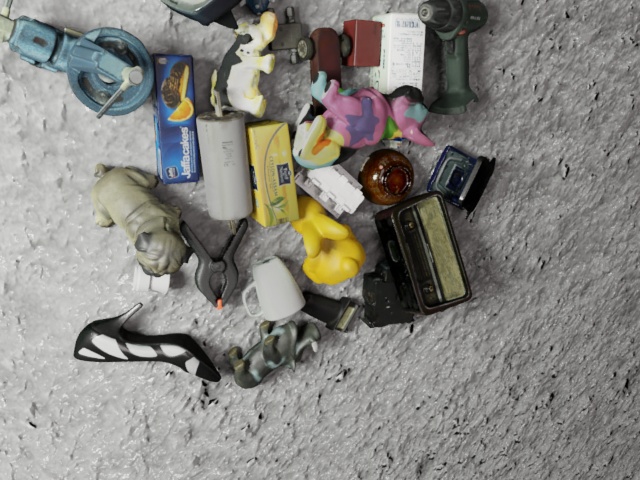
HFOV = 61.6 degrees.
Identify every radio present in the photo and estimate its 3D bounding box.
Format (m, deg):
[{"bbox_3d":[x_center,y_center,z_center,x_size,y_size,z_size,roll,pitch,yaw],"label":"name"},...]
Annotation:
[{"bbox_3d":[0.204,0.029,1.070,0.131,0.073,0.229,-18,91,-24],"label":"radio"}]

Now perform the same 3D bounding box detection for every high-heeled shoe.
[{"bbox_3d":[-0.301,0.216,0.949,0.145,0.086,0.248,-43,112,-3],"label":"high-heeled shoe"}]

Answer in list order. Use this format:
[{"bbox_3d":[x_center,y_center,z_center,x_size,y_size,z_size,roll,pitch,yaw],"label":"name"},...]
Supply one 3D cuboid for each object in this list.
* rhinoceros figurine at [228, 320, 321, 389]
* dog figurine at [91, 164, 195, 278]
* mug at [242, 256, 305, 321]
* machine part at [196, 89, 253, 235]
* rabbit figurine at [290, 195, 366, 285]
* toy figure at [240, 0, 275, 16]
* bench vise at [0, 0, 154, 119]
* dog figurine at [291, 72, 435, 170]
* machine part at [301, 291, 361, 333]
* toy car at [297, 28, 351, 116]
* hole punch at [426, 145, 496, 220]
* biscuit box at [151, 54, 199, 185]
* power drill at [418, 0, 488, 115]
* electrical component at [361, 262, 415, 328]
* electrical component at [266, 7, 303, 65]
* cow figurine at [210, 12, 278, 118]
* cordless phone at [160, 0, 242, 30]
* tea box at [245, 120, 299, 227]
[{"bbox_3d":[-0.085,0.219,1.044,0.190,0.073,0.112,-33,114,-11],"label":"rhinoceros figurine"},{"bbox_3d":[-0.279,-0.036,0.820,0.172,0.191,0.121,37,89,-26],"label":"dog figurine"},{"bbox_3d":[-0.095,0.090,1.004,0.110,0.081,0.107,-21,102,-10],"label":"mug"},{"bbox_3d":[-0.155,-0.121,0.881,0.079,0.079,0.242,-11,118,-20],"label":"machine part"},{"bbox_3d":[-0.002,-0.003,0.986,0.122,0.162,0.173,-32,98,2],"label":"rabbit figurine"},{"bbox_3d":[-0.101,-0.439,0.850,0.058,0.064,0.154,-36,129,-52],"label":"toy figure"},{"bbox_3d":[-0.313,-0.244,0.727,0.223,0.241,0.129,32,88,-44],"label":"bench vise"},{"bbox_3d":[0.080,-0.184,0.905,0.219,0.109,0.191,17,106,-21],"label":"dog figurine"},{"bbox_3d":[0.014,0.140,1.085,0.139,0.039,0.084,21,104,-29],"label":"machine part"},{"bbox_3d":[0.009,-0.267,0.950,0.089,0.053,0.201,-18,118,-28],"label":"toy car"},{"bbox_3d":[0.291,-0.124,1.108,0.115,0.092,0.142,17,97,-58],"label":"hole punch"},{"bbox_3d":[-0.234,-0.193,0.865,0.063,0.059,0.202,-6,108,-21],"label":"biscuit box"},{"bbox_3d":[0.236,-0.338,0.978,0.232,0.086,0.207,-39,126,-44],"label":"power drill"},{"bbox_3d":[0.148,0.111,1.122,0.115,0.058,0.134,-6,108,-24],"label":"electrical component"},{"bbox_3d":[-0.062,-0.345,0.915,0.063,0.021,0.093,-13,111,-19],"label":"electrical component"},{"bbox_3d":[-0.123,-0.291,0.879,0.098,0.068,0.167,12,100,-2],"label":"cow figurine"},{"bbox_3d":[-0.159,-0.411,0.774,0.088,0.147,0.184,-3,121,-41],"label":"cordless phone"},{"bbox_3d":[-0.091,-0.117,0.928,0.068,0.098,0.169,-13,108,-20],"label":"tea box"}]
